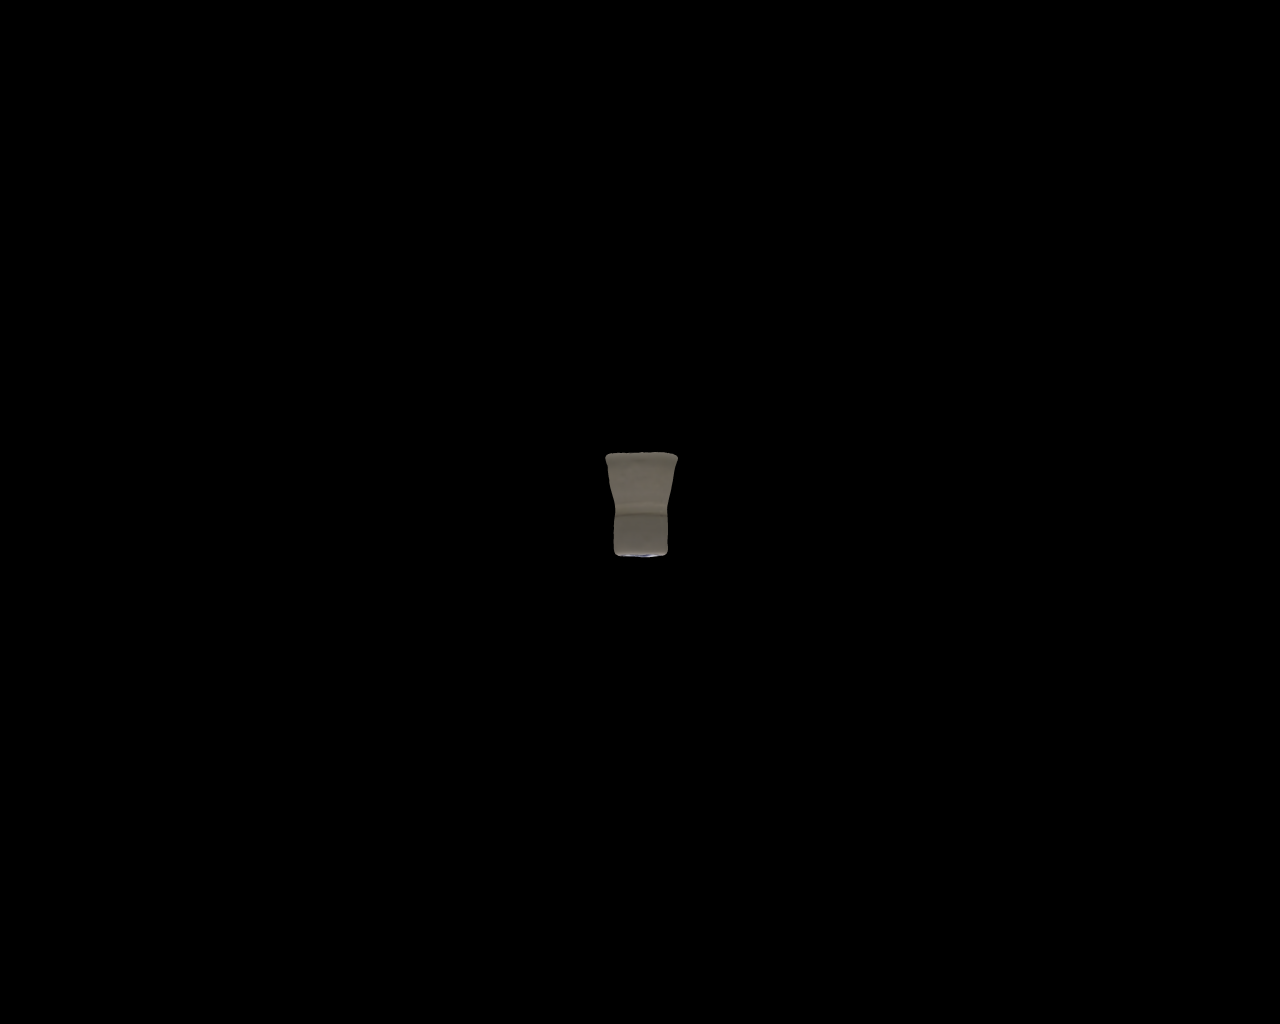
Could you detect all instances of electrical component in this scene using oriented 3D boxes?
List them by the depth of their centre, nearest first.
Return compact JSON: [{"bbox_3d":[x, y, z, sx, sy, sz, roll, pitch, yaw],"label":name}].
[{"bbox_3d":[0.001,-0.003,0.650,0.044,0.065,0.044,0,-5,0],"label":"electrical component"}]
